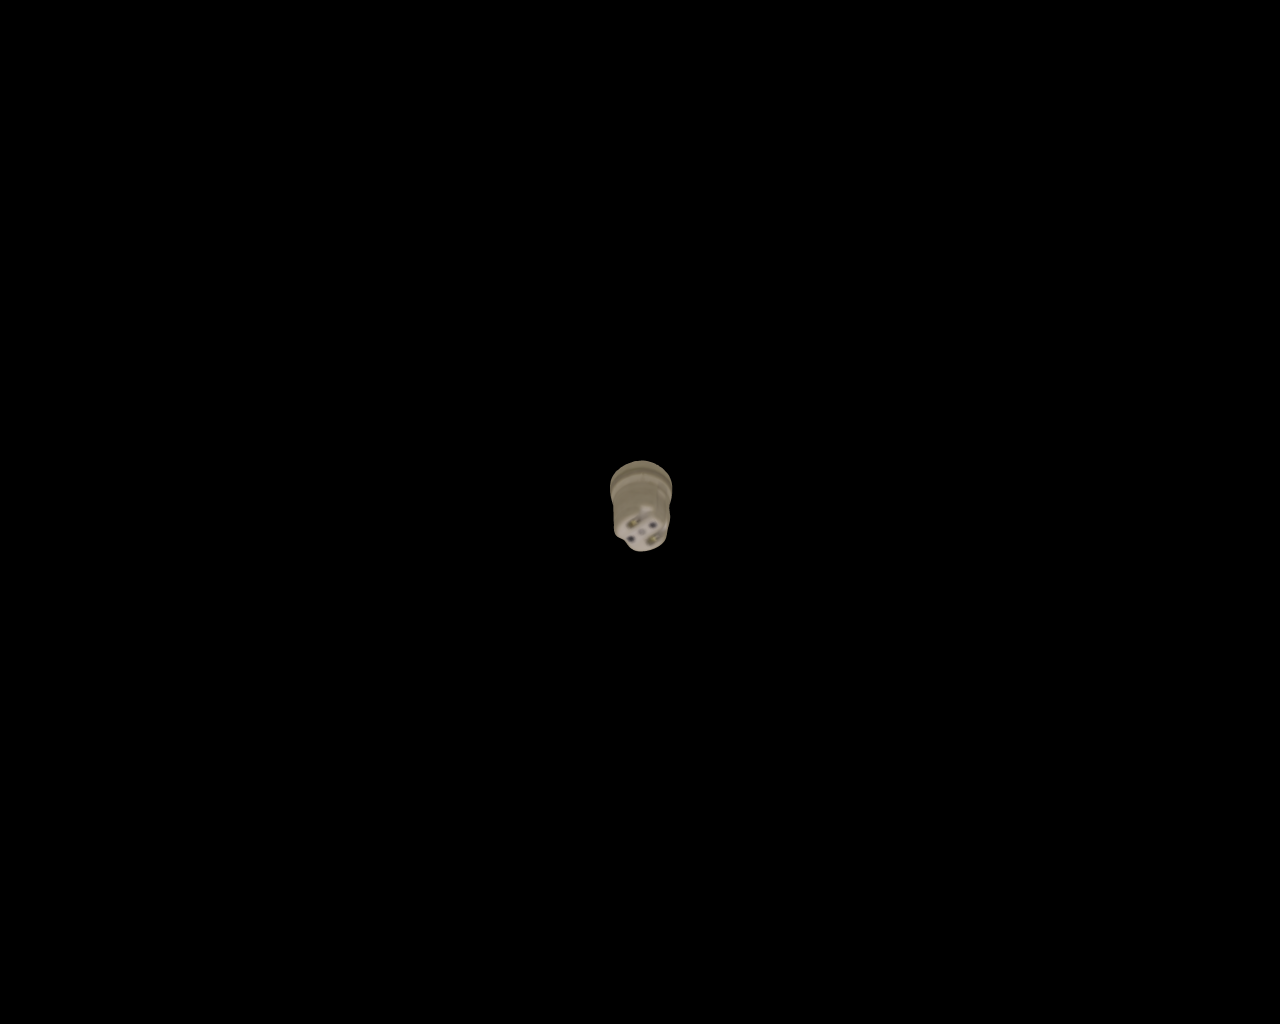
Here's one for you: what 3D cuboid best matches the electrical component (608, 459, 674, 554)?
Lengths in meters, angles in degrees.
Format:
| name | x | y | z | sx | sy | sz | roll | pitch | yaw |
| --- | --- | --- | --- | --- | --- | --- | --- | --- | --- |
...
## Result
| name | x | y | z | sx | sy | sz | roll | pitch | yaw |
| --- | --- | --- | --- | --- | --- | --- | --- | --- | --- |
| electrical component | 0.001 | -0.003 | 0.650 | 0.040 | 0.040 | 0.046 | 0 | 43 | 0 |
